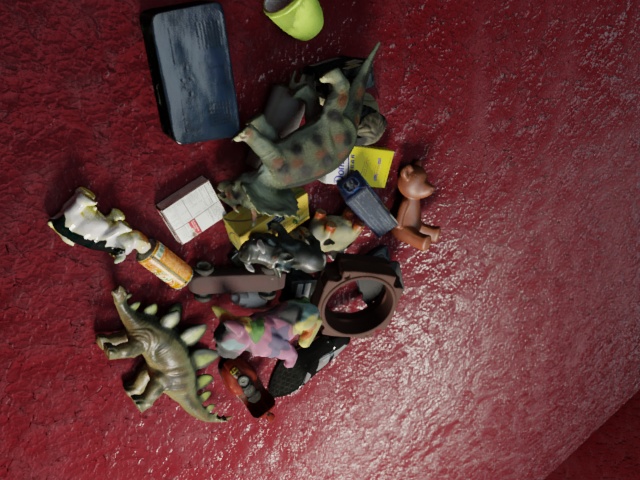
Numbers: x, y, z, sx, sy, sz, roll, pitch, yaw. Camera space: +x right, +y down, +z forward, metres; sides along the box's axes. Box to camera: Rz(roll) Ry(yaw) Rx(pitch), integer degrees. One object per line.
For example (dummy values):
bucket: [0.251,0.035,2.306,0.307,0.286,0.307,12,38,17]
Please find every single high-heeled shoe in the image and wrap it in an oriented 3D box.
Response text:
high-heeled shoe: [-0.026,0.312,1.383,0.249,0.086,0.145,-42,164,10]

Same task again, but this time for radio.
radio: [-0.223,-0.286,0.934,0.131,0.073,0.229,-20,120,-27]

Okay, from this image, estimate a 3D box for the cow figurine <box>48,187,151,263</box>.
cow figurine: [-0.385,-0.010,0.949,0.098,0.068,0.167,-47,127,-2]

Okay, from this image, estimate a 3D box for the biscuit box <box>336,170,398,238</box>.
biscuit box: [0.112,-0.081,1.245,0.063,0.059,0.202,-35,145,10]

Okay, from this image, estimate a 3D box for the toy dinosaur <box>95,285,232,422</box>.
toy dinosaur: [-0.309,0.260,1.111,0.198,0.105,0.470,-32,129,-23]

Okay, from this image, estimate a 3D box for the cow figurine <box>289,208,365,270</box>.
cow figurine: [-0.002,-0.004,1.214,0.195,0.086,0.127,-8,135,-45]

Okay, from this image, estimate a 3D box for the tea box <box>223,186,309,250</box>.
tea box: [-0.108,-0.046,1.112,0.170,0.068,0.098,-35,155,-16]

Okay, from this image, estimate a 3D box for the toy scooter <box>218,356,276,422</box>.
toy scooter: [-0.159,0.351,1.241,0.075,0.135,0.183,-37,127,-14]

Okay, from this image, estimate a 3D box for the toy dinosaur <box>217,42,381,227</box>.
toy dinosaur: [-0.017,-0.175,0.978,0.405,0.131,0.192,-32,112,1]

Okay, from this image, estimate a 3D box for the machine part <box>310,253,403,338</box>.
machine part: [0.085,0.138,1.296,0.201,0.087,0.200,8,121,-17]

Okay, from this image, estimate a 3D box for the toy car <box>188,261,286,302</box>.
toy car: [-0.174,0.083,1.129,0.202,0.053,0.089,-2,122,-15]

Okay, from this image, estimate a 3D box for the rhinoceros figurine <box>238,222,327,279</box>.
rhinoceros figurine: [-0.075,0.028,1.058,0.190,0.112,0.073,11,130,-38]

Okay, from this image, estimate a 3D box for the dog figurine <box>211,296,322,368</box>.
dog figurine: [-0.123,0.179,1.148,0.219,0.109,0.191,35,91,-39]

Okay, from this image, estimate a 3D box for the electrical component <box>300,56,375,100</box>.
electrical component: [0.041,-0.321,1.067,0.115,0.134,0.058,-25,123,-22]

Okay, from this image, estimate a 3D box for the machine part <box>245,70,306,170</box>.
machine part: [-0.086,-0.216,1.062,0.079,0.079,0.243,15,103,-39]

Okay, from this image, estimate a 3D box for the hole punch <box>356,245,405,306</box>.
hole punch: [0.146,0.086,1.382,0.116,0.092,0.142,-15,126,0]

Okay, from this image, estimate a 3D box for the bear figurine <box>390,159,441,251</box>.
bear figurine: [0.246,-0.091,1.335,0.120,0.132,0.195,-25,133,-57]

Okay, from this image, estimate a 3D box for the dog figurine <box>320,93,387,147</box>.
dog figurine: [0.096,-0.247,1.105,0.172,0.191,0.121,-27,125,-25]

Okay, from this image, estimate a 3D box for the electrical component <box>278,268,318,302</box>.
electrical component: [-0.048,0.099,1.260,0.075,0.048,0.119,3,111,-37]

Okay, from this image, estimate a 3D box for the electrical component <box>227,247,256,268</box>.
electrical component: [-0.168,0.039,1.160,0.094,0.021,0.063,-44,129,-9]
